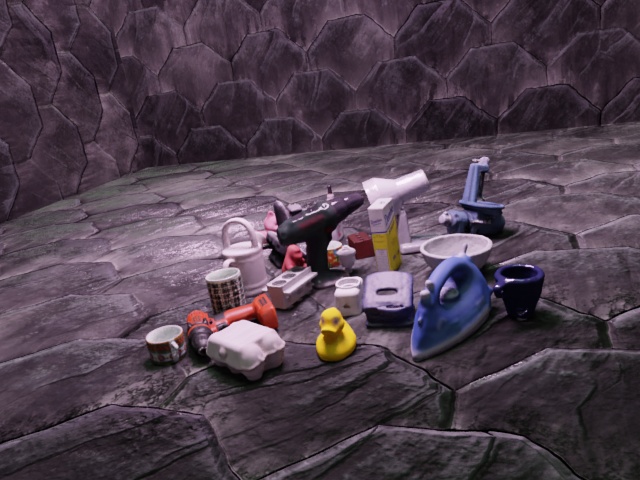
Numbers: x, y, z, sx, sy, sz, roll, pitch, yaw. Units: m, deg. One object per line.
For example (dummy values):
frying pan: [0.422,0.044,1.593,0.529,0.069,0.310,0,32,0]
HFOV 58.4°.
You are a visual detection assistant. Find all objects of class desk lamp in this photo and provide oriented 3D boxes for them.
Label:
desk lamp: [0.226,-0.077,1.550,0.203,0.214,0.118,-8,18,3]

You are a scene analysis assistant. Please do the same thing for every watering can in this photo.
watering can: [-0.192,0.035,1.434,0.101,0.194,0.173,-7,18,5]

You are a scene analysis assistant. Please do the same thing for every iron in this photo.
iron: [0.236,0.108,1.088,0.118,0.141,0.259,5,22,36]

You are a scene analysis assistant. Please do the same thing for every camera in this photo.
camera: [-0.087,-0.054,1.812,0.143,0.101,0.136,-13,18,-12]

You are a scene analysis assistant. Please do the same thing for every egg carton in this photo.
egg carton: [-0.143,0.206,1.082,0.149,0.069,0.107,8,24,43]

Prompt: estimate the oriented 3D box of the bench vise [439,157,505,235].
bench vise: [0.411,-0.101,1.524,0.121,0.220,0.208,8,24,42]

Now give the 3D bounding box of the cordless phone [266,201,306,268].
cordless phone: [-0.104,-0.028,1.603,0.094,0.185,0.147,-16,19,-21]

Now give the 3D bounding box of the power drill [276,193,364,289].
power drill: [0.013,0.005,1.405,0.230,0.208,0.075,-14,19,-17]

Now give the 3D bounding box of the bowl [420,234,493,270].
bowl: [0.323,0.044,1.355,0.167,0.075,0.167,-8,18,3]

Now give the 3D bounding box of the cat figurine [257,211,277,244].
cat figurine: [-0.159,-0.032,1.753,0.128,0.118,0.067,-15,19,-19]

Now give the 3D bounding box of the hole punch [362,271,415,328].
hole punch: [0.143,0.121,1.175,0.108,0.091,0.101,-4,18,14]

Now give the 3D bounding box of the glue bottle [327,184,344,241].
glue bottle: [0.038,-0.082,1.722,0.037,0.173,0.078,-4,19,16]

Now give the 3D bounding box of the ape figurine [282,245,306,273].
ape figurine: [-0.064,0.058,1.470,0.076,0.092,0.078,2,21,30]

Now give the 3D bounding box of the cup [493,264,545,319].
cup: [0.376,0.108,1.099,0.118,0.095,0.091,-20,21,-32]

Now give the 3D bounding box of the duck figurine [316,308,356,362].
duck figurine: [0.027,0.170,1.089,0.077,0.086,0.105,-3,19,19]
